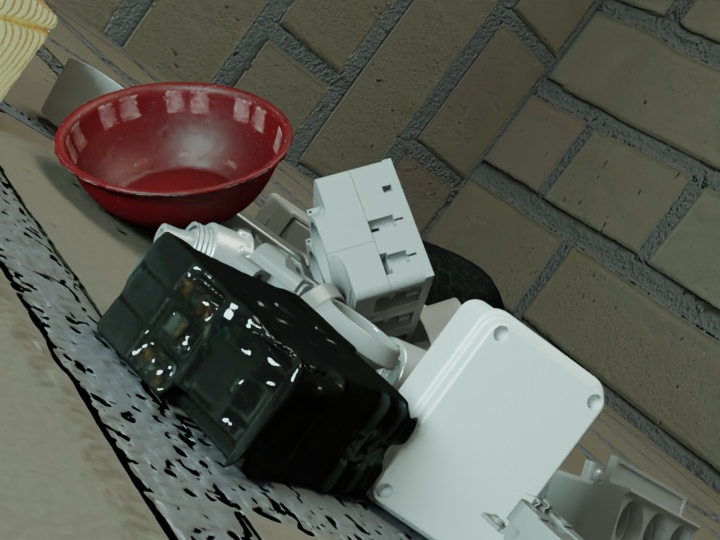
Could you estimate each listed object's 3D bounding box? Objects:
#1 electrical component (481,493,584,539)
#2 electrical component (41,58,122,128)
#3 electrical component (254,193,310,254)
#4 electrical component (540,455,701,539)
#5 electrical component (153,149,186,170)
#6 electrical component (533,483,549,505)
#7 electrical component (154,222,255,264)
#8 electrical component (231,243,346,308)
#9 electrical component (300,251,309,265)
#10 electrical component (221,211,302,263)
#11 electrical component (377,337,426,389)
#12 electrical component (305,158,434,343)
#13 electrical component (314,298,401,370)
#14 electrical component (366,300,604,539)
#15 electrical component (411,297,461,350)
[{"bbox_3d":[0.068,0.129,0.432,0.081,0.063,0.042,40,7,34],"label":"electrical component"},{"bbox_3d":[-0.215,-0.129,0.903,0.099,0.064,0.099,36,5,-3],"label":"electrical component"},{"bbox_3d":[-0.052,-0.014,0.968,0.096,0.061,0.061,34,6,-32],"label":"electrical component"},{"bbox_3d":[0.179,0.178,0.749,0.063,0.078,0.121,11,-14,43],"label":"electrical component"},{"bbox_3d":[-0.162,-0.078,0.849,0.059,0.053,0.095,37,5,-1],"label":"electrical component"},{"bbox_3d":[0.097,0.128,0.778,0.079,0.043,0.077,36,5,-6],"label":"electrical component"},{"bbox_3d":[-0.102,-0.011,0.697,0.062,0.048,0.048,23,11,-28],"label":"electrical component"},{"bbox_3d":[-0.047,0.023,0.684,0.057,0.058,0.078,36,3,24],"label":"electrical component"},{"bbox_3d":[-0.059,0.003,0.868,0.043,0.043,0.062,40,7,35],"label":"electrical component"},{"bbox_3d":[-0.088,-0.012,0.781,0.083,0.047,0.075,36,5,-9],"label":"electrical component"},{"bbox_3d":[0.029,0.077,0.733,0.047,0.055,0.055,29,8,-34],"label":"electrical component"},{"bbox_3d":[0.000,0.000,0.762,0.150,0.062,0.089,100,-27,-68],"label":"electrical component"},{"bbox_3d":[-0.014,0.054,0.616,0.058,0.057,0.078,36,5,-12],"label":"electrical component"},{"bbox_3d":[0.059,0.081,0.542,0.078,0.113,0.057,36,2,-10],"label":"electrical component"},{"bbox_3d":[0.074,0.071,0.832,0.099,0.064,0.099,169,-90,-80],"label":"electrical component"}]
